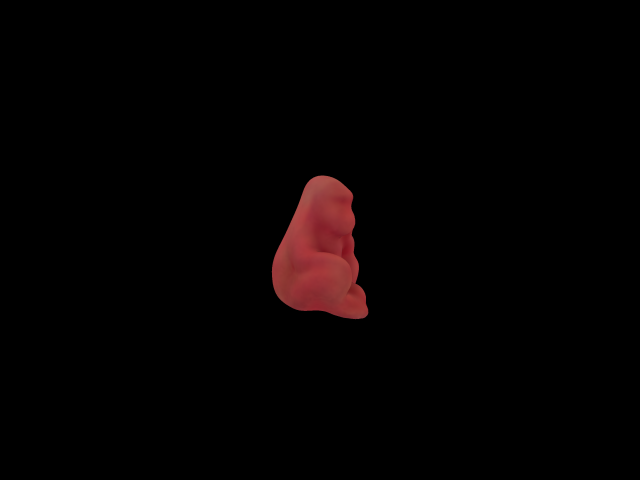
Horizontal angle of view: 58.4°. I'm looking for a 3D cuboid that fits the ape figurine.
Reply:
[{"bbox_3d":[0.004,0.001,0.400,0.076,0.092,0.078,7,15,27],"label":"ape figurine"}]
